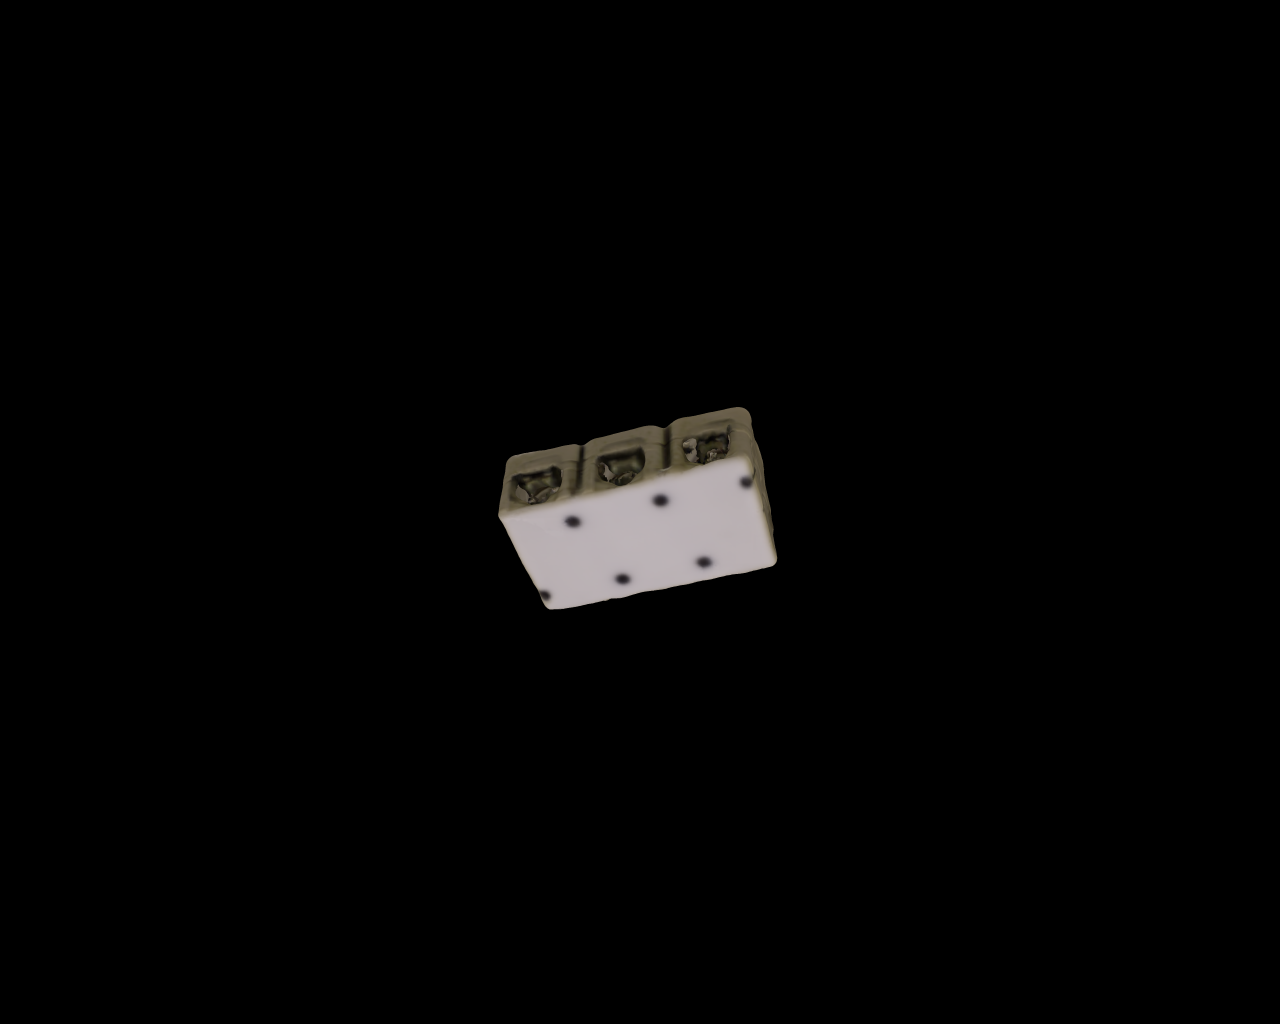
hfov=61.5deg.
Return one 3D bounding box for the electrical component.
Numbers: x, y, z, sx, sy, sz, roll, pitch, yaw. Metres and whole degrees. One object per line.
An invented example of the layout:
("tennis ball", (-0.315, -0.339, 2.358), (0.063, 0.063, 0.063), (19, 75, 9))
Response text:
("electrical component", (0.001, -0.003, 0.650), (0.150, 0.089, 0.062), (-12, 40, 10))
